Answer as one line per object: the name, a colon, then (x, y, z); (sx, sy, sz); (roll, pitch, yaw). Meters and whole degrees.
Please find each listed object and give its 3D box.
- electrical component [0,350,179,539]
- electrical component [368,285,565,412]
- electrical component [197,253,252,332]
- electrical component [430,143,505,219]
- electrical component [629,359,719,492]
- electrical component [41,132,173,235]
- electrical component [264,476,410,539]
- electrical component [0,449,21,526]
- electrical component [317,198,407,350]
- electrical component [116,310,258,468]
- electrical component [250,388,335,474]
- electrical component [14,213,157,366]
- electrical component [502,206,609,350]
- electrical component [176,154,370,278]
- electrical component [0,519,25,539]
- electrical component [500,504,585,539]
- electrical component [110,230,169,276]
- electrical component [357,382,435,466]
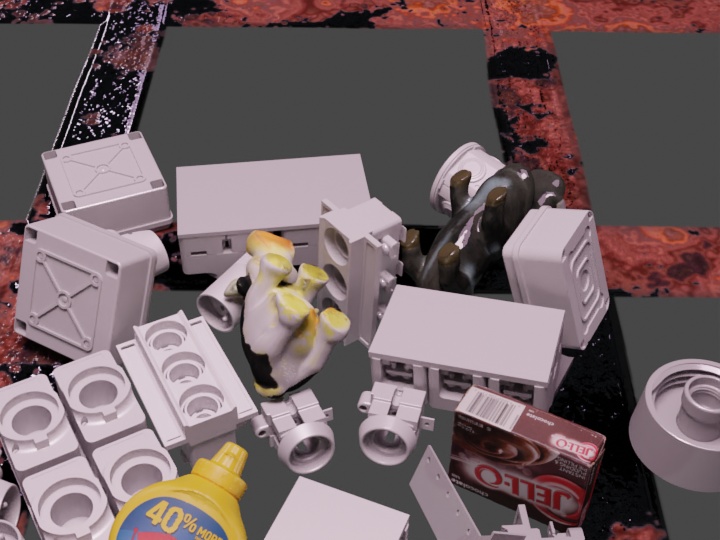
electrical component: (-0.211, 0.153, 0.842); (0.105, 0.060, 0.186); (-21, 47, -22)
electrical component: (0.093, 0.074, 0.922); (0.150, 0.061, 0.089); (9, 42, 15)
electrical component: (-0.110, 0.017, 1.005); (0.043, 0.043, 0.081); (24, 47, 23)
electrical component: (0.113, -0.085, 1.094); (0.051, 0.080, 0.080); (37, 53, 26)
electrical component: (0.281, 0.121, 0.884); (0.108, 0.060, 0.108); (1, 42, -1)
electrical component: (-0.260, -0.082, 1.102); (0.109, 0.056, 0.108); (-16, 45, -17)
electrical component: (-0.033, 0.233, 0.755); (0.089, 0.061, 0.150); (16, 45, 16)
electrical component: (-0.303, 0.170, 0.835); (0.077, 0.043, 0.079); (5, 42, 4)
electrical component: (0.000, 0.000, 0.967); (0.063, 0.121, 0.079); (-26, 48, -30)
electrical component: (-0.145, 0.100, 0.898); (0.079, 0.063, 0.121); (-19, 46, -20)
electrical component: (-0.050, 0.133, 0.878); (0.066, 0.048, 0.055); (-16, 37, -17)
electrical component: (-0.242, 0.019, 0.947); (0.109, 0.108, 0.056); (21, 22, 21)
electrical component: (0.177, 0.007, 0.965); (0.057, 0.113, 0.078); (6, 39, 34)
electrical component: (-0.085, -0.053, 1.070); (0.186, 0.060, 0.105); (-5, 43, -6)
electrical component: (-0.239, 0.223, 0.752); (0.079, 0.077, 0.044); (25, 48, 24)
electrical component: (0.136, 0.217, 0.791); (0.064, 0.042, 0.081); (-2, 43, -5)
electrical component: (-0.237, -0.013, 1.036); (0.077, 0.043, 0.079); (-28, 50, -27)
electrical component: (0.026, 0.127, 0.886); (0.066, 0.048, 0.055); (10, 36, 10)
